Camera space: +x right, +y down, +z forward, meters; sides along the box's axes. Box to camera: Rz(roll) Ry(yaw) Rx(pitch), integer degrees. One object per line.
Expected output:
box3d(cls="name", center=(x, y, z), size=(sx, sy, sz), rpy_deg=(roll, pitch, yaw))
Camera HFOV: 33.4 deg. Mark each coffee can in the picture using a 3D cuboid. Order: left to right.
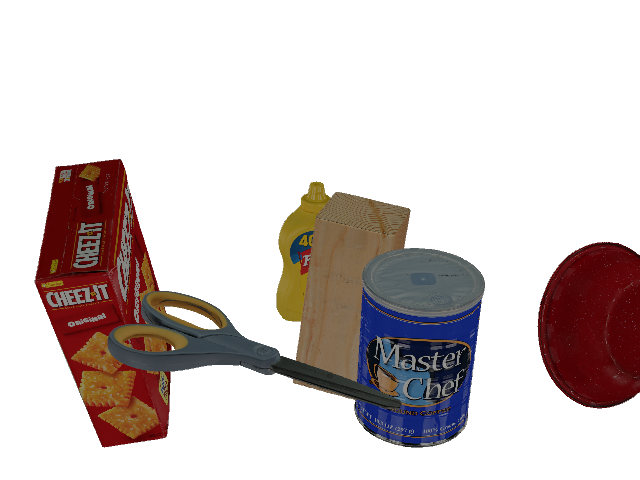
box3d(cls="coffee can", center=(0.084, 0.092, 0.923), size=(0.103, 0.140, 0.103), rpy_deg=(2, 29, -1))

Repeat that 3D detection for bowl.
box3d(cls="bowl", center=(0.286, 0.082, 1.010), size=(0.161, 0.162, 0.055), rpy_deg=(0, 0, -27))

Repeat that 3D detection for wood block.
box3d(cls="wood block", center=(0.034, 0.063, 1.199), size=(0.090, 0.206, 0.090), rpy_deg=(14, 24, 12))

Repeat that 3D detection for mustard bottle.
box3d(cls="mustard bottle", center=(-0.009, 0.013, 1.434), size=(0.096, 0.192, 0.058), rpy_deg=(-6, 25, -18))

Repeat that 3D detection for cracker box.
box3d(cls="cracker box", center=(-0.192, 0.058, 0.985), size=(0.072, 0.214, 0.164), rpy_deg=(-8, 40, 0))

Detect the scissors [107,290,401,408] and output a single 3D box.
box3d(cls="scissors", center=(-0.055, 0.080, 0.689), size=(0.202, 0.016, 0.096), rpy_deg=(25, 31, 34))
